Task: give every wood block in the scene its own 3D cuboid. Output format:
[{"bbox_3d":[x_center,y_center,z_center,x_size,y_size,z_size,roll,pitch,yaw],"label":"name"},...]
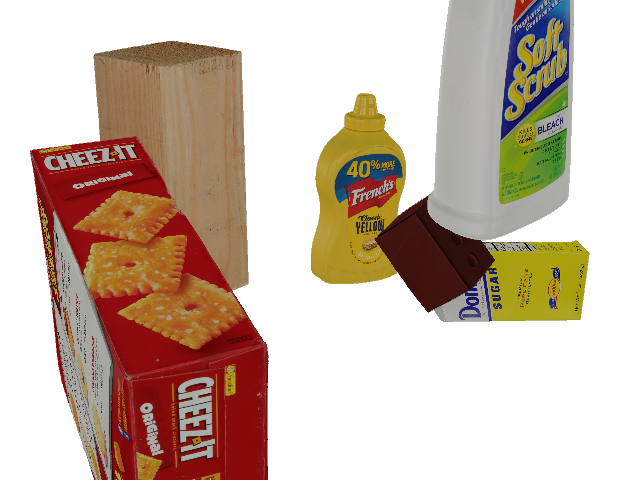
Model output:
[{"bbox_3d":[-0.125,-0.057,0.907,0.091,0.206,0.090,17,26,38],"label":"wood block"}]

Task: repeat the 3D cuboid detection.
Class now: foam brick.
[{"bbox_3d":[0.093,0.008,0.866,0.051,0.078,0.052,-33,5,40],"label":"foam brick"}]

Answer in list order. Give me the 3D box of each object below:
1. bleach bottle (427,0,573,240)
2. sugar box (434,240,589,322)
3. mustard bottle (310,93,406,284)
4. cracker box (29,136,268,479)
[{"bbox_3d":[0.118,-0.132,0.690,0.102,0.251,0.068,-23,34,-30],"label":"bleach bottle"},{"bbox_3d":[0.229,0.050,1.290,0.176,0.093,0.048,-2,20,-9],"label":"sugar box"},{"bbox_3d":[0.041,-0.054,1.091,0.096,0.192,0.058,-6,20,-25],"label":"mustard bottle"},{"bbox_3d":[-0.093,0.064,0.566,0.072,0.164,0.214,-11,35,-20],"label":"cracker box"}]
